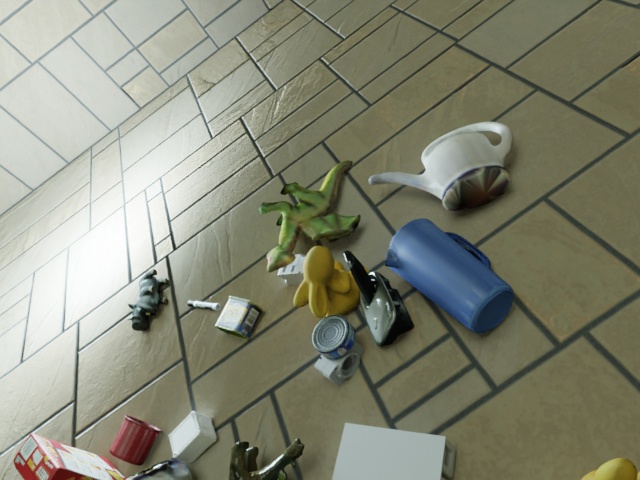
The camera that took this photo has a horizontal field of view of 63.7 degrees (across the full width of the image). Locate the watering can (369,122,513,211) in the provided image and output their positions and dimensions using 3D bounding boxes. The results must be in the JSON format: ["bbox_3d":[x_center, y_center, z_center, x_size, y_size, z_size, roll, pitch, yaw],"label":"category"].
[{"bbox_3d":[0.289,-0.153,1.190,0.346,0.230,0.102,-26,-47,14],"label":"watering can"}]

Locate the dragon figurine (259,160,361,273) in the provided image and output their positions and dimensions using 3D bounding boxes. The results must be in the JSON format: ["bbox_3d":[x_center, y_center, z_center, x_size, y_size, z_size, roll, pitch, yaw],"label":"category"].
[{"bbox_3d":[0.004,-0.067,1.328,0.415,0.119,0.246,-39,48,-20],"label":"dragon figurine"}]

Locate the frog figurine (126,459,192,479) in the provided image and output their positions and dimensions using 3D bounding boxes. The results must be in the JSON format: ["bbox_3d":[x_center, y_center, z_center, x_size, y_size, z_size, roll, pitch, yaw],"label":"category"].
[{"bbox_3d":[-0.310,0.533,1.030,0.137,0.161,0.122,-23,-12,2],"label":"frog figurine"}]
